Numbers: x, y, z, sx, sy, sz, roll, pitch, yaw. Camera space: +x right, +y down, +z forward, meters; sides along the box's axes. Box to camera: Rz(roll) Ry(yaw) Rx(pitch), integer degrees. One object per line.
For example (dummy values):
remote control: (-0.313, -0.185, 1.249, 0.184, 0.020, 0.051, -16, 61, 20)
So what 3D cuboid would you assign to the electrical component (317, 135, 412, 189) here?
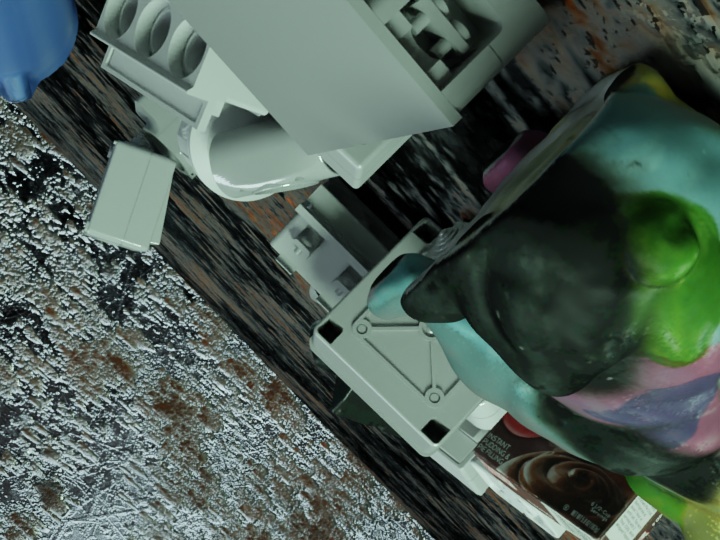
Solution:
electrical component: (-0.016, -0.086, 0.578, 0.083, 0.047, 0.075, 43, 169, 6)

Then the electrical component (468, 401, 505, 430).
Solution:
electrical component: (0.077, 0.072, 0.810, 0.095, 0.053, 0.059, 38, 167, 32)

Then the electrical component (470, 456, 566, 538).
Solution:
electrical component: (0.148, 0.171, 0.907, 0.095, 0.059, 0.053, 31, 163, 51)

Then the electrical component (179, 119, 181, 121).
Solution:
electrical component: (-0.124, -0.123, 0.862, 0.065, 0.044, 0.044, 49, 169, 1)

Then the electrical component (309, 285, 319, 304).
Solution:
electrical component: (-0.018, 0.021, 1.018, 0.046, 0.040, 0.040, 31, 164, 29)

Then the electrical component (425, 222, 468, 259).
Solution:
electrical component: (0.082, 0.019, 0.606, 0.099, 0.048, 0.100, 48, 169, -16)

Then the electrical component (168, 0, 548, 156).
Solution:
electrical component: (-0.011, -0.110, 0.435, 0.105, 0.060, 0.186, 47, 169, -14)

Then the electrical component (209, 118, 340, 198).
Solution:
electrical component: (-0.041, -0.074, 0.681, 0.079, 0.077, 0.044, -12, -88, -62)

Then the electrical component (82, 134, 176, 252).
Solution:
electrical component: (-0.189, -0.066, 0.905, 0.061, 0.096, 0.062, 19, 176, -16)

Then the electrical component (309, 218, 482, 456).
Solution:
electrical component: (0.042, 0.043, 0.687, 0.109, 0.108, 0.056, 43, 167, 7)

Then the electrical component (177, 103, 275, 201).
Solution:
electrical component: (-0.081, -0.090, 0.724, 0.080, 0.080, 0.051, 51, 173, -30)

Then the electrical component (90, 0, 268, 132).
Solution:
electrical component: (-0.101, -0.136, 0.644, 0.063, 0.078, 0.121, 13, -164, -45)

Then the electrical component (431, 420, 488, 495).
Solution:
electrical component: (0.097, 0.161, 1.053, 0.096, 0.061, 0.061, 34, 165, 45)

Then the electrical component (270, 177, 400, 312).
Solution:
electrical component: (0.000, 0.000, 0.767, 0.121, 0.063, 0.078, 45, -162, -1)

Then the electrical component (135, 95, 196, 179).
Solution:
electrical component: (-0.145, -0.119, 0.910, 0.089, 0.055, 0.050, 45, 169, -4)
